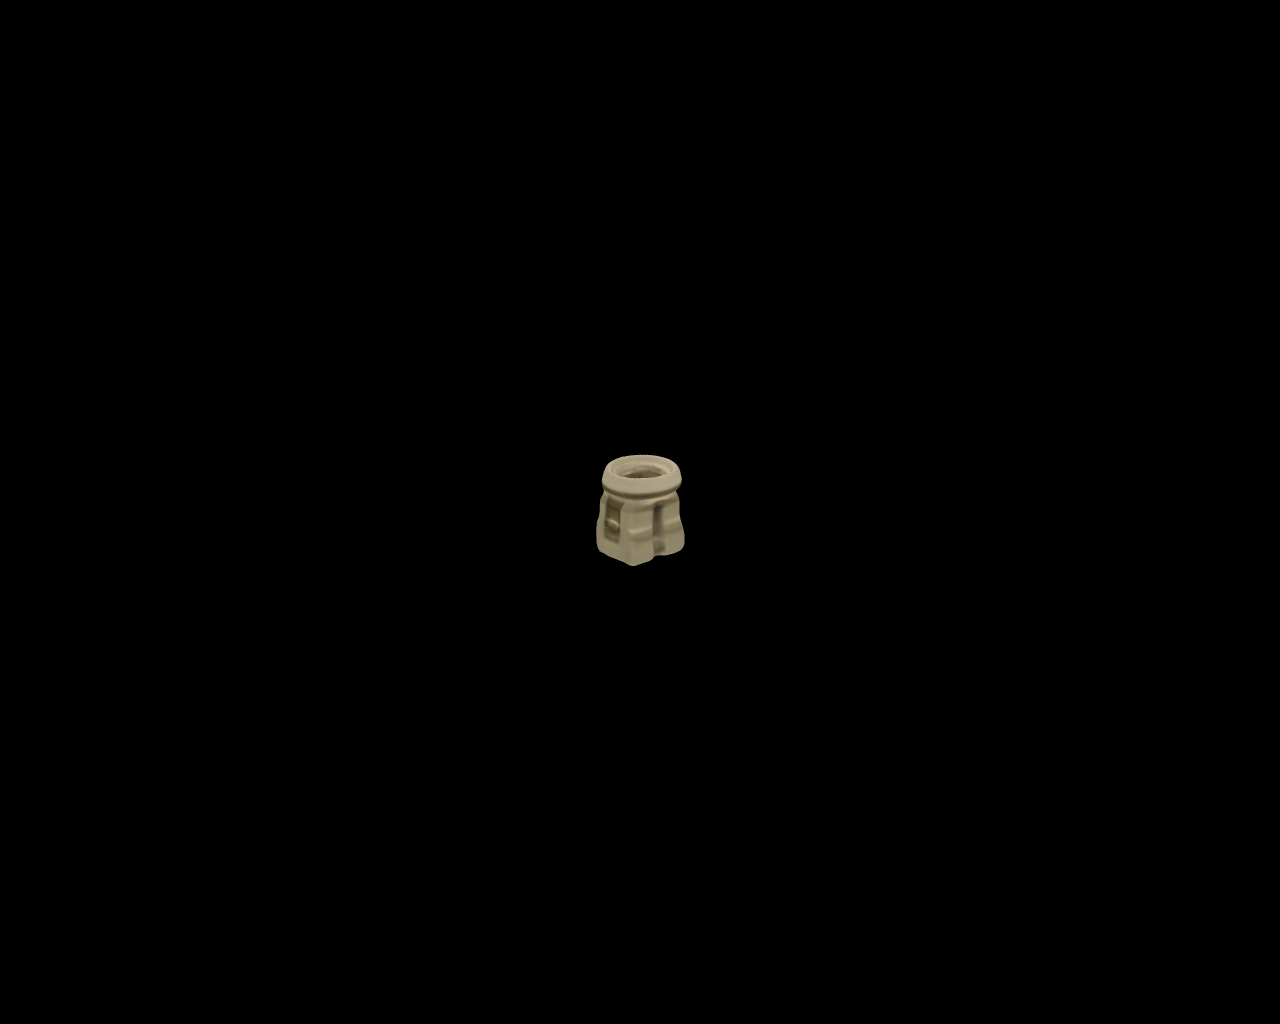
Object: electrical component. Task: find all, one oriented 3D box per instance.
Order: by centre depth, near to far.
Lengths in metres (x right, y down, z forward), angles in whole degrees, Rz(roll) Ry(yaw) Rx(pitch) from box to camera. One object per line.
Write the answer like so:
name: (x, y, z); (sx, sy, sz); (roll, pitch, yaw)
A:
electrical component: (0.001, -0.003, 0.650); (0.066, 0.055, 0.048); (-17, 27, -38)
